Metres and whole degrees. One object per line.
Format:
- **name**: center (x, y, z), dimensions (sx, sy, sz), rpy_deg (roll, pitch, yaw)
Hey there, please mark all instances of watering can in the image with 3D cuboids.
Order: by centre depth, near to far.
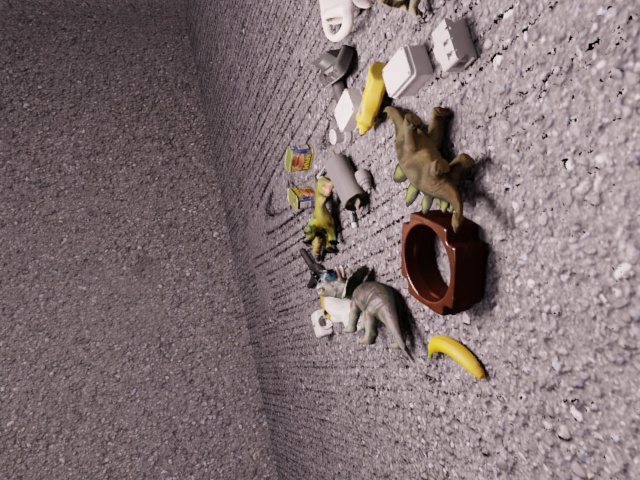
- **watering can**: center (0.062, -0.641, 1.318), dimensions (0.349, 0.104, 0.223), rpy_deg (-159, 63, -73)

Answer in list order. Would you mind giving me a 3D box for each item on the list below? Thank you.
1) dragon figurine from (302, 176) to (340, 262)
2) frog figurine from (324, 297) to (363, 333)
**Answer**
- **dragon figurine**: center (0.005, -0.087, 1.733), dimensions (0.404, 0.122, 0.247), rpy_deg (108, 166, -71)
- **frog figurine**: center (0.078, 0.219, 1.599), dimensions (0.135, 0.122, 0.163), rpy_deg (-51, 37, 37)
